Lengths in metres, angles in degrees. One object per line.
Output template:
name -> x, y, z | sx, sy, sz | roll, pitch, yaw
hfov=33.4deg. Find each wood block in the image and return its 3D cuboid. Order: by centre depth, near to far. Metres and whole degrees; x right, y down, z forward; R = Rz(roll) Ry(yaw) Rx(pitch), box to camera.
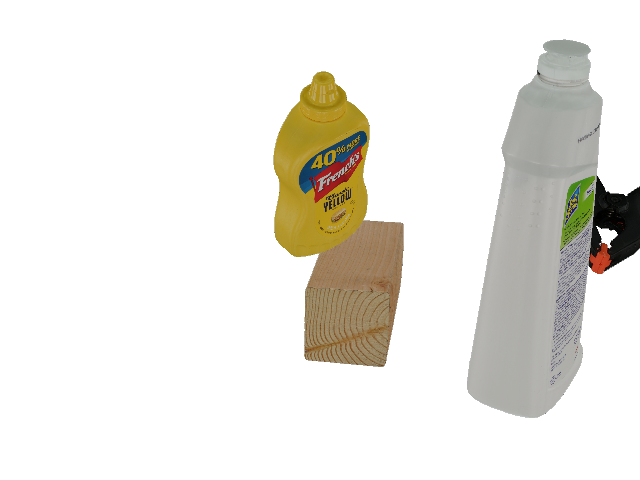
wood block -> 0.042, 0.054, 1.220 | 0.091, 0.090, 0.206 | 4, 23, 7

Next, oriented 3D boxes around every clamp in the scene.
clamp -> 0.294, -0.038, 1.111 | 0.120, 0.039, 0.171 | 18, 45, 21

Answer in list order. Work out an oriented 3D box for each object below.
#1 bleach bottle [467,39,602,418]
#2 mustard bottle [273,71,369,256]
bleach bottle -> 0.148, -0.010, 0.703 | 0.068, 0.251, 0.102 | 17, 33, 24
mustard bottle -> 0.002, -0.075, 0.977 | 0.096, 0.192, 0.058 | -29, 54, -24
